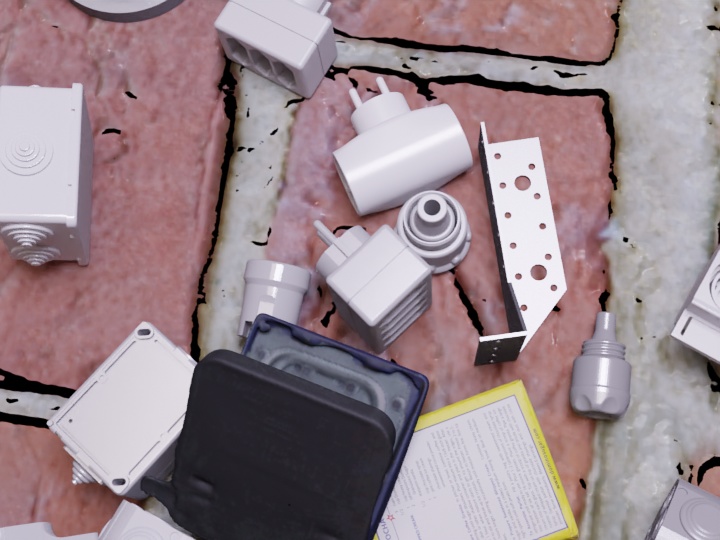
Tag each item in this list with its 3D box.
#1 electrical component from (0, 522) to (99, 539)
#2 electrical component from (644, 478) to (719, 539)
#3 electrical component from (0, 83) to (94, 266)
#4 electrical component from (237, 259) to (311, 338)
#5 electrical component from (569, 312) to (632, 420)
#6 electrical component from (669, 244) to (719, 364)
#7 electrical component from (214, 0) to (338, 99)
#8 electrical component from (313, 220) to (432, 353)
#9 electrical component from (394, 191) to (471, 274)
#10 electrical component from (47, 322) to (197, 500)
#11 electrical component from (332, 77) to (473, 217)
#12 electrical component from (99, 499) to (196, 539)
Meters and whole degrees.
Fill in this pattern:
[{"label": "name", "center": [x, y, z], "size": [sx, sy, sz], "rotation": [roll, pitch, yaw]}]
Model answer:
[{"label": "electrical component", "center": [-0.208, 0.181, 0.554], "size": [0.150, 0.089, 0.061], "rotation": [-29, 69, 35]}, {"label": "electrical component", "center": [0.179, 0.156, 0.578], "size": [0.051, 0.080, 0.080], "rotation": [26, 78, 16]}, {"label": "electrical component", "center": [-0.191, -0.056, 0.650], "size": [0.048, 0.099, 0.099], "rotation": [1, 74, -9]}, {"label": "electrical component", "center": [-0.053, 0.020, 0.651], "size": [0.040, 0.040, 0.046], "rotation": [10, 82, 6]}, {"label": "electrical component", "center": [0.142, 0.055, 0.631], "size": [0.035, 0.035, 0.061], "rotation": [7, 73, 6]}, {"label": "electrical component", "center": [0.247, 0.037, 0.614], "size": [0.121, 0.063, 0.078], "rotation": [30, 79, 11]}, {"label": "electrical component", "center": [-0.044, -0.164, 0.696], "size": [0.066, 0.047, 0.076], "rotation": [28, 78, 11]}, {"label": "electrical component", "center": [0.000, 0.000, 0.629], "size": [0.047, 0.083, 0.075], "rotation": [-43, 76, -8]}, {"label": "electrical component", "center": [0.043, -0.027, 0.645], "size": [0.048, 0.062, 0.048], "rotation": [-1, 74, 4]}, {"label": "electrical component", "center": [-0.129, 0.088, 0.625], "size": [0.062, 0.061, 0.096], "rotation": [41, 81, 13]}, {"label": "electrical component", "center": [0.019, -0.084, 0.672], "size": [0.077, 0.043, 0.079], "rotation": [-24, 74, -3]}, {"label": "electrical component", "center": [-0.112, 0.167, 0.594], "size": [0.080, 0.080, 0.051], "rotation": [27, 73, 10]}]
